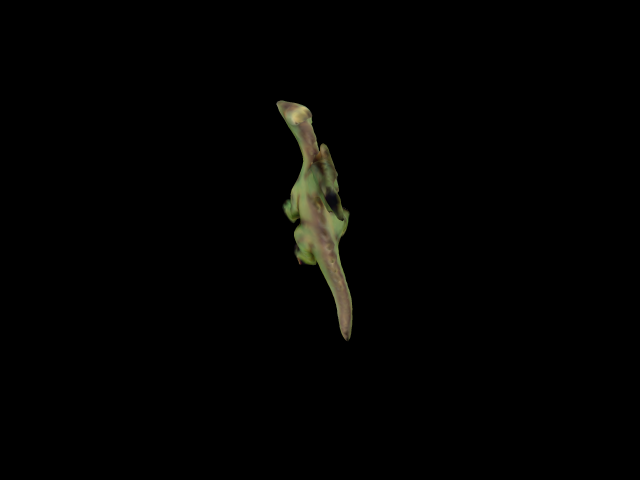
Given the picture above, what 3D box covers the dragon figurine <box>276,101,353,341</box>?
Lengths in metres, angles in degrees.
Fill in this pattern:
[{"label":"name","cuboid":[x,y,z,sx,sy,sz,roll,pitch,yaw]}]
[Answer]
[{"label":"dragon figurine","cuboid":[0.003,-0.043,0.850,0.122,0.415,0.240,-17,-15,-4]}]
